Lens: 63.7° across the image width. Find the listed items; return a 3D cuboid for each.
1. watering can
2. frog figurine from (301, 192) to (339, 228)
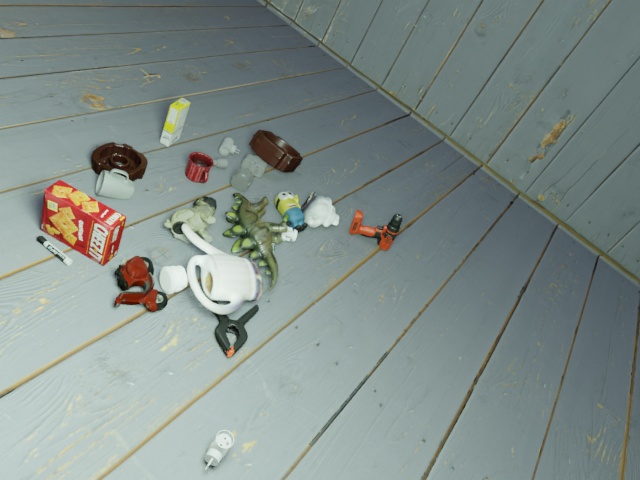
[{"bbox_3d":[-0.299,0.081,1.563,0.224,0.355,0.102,8,-49,-35],"label":"watering can"},{"bbox_3d":[0.006,-0.102,2.019,0.159,0.139,0.121,36,-22,-7],"label":"frog figurine"}]
